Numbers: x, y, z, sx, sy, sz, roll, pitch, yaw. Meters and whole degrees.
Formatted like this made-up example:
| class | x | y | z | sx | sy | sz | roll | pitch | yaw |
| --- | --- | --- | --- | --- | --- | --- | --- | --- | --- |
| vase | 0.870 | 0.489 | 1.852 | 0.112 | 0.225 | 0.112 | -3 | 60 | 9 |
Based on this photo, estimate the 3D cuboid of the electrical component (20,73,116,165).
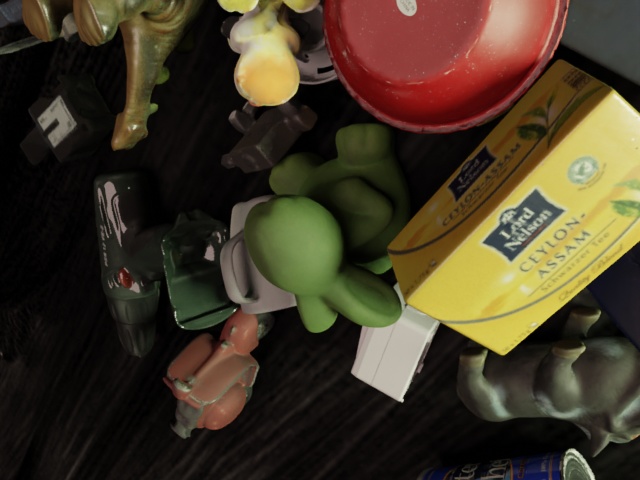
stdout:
| class | x | y | z | sx | sy | sz | roll | pitch | yaw |
| --- | --- | --- | --- | --- | --- | --- | --- | --- | --- |
| electrical component | -0.292 | -0.129 | 0.619 | 0.119 | 0.048 | 0.075 | -32 | 91 | 34 |

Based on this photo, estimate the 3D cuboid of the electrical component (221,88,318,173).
| class | x | y | z | sx | sy | sz | roll | pitch | yaw |
| --- | --- | --- | --- | --- | --- | --- | --- | --- | --- |
| electrical component | -0.049 | -0.102 | 0.481 | 0.045 | 0.078 | 0.102 | 50 | 158 | -26 |

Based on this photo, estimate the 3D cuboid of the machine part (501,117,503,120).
| class | x | y | z | sx | sy | sz | roll | pitch | yaw |
| --- | --- | --- | --- | --- | --- | --- | --- | --- | --- |
| machine part | 0.122 | -0.028 | 0.422 | 0.138 | 0.084 | 0.039 | -55 | 53 | 23 |

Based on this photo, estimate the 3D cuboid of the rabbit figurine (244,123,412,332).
| class | x | y | z | sx | sy | sz | roll | pitch | yaw |
| --- | --- | --- | --- | --- | --- | --- | --- | --- | --- |
| rabbit figurine | -0.001 | -0.001 | 0.434 | 0.121 | 0.170 | 0.159 | -10 | 103 | 31 |

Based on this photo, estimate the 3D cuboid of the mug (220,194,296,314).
| class | x | y | z | sx | sy | sz | roll | pitch | yaw |
| --- | --- | --- | --- | --- | --- | --- | --- | --- | --- |
| mug | -0.055 | 0.012 | 0.513 | 0.081 | 0.109 | 0.107 | -14 | 89 | 41 |

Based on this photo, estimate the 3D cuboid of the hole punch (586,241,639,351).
| class | x | y | z | sx | sy | sz | roll | pitch | yaw |
| --- | --- | --- | --- | --- | --- | --- | --- | --- | --- |
| hole punch | 0.235 | 0.005 | 0.361 | 0.116 | 0.092 | 0.142 | 48 | 127 | 10 |

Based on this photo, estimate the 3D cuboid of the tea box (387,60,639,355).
| class | x | y | z | sx | sy | sz | roll | pitch | yaw |
| --- | --- | --- | --- | --- | --- | --- | --- | --- | --- |
| tea box | 0.136 | -0.015 | 0.350 | 0.098 | 0.068 | 0.169 | 28 | 118 | -22 |

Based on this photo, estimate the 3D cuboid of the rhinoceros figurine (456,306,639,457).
| class | x | y | z | sx | sy | sz | roll | pitch | yaw |
| --- | --- | --- | --- | --- | --- | --- | --- | --- | --- |
| rhinoceros figurine | 0.202 | 0.117 | 0.426 | 0.190 | 0.073 | 0.112 | -5 | 105 | 30 |

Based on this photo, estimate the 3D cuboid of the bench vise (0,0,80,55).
| class | x | y | z | sx | sy | sz | roll | pitch | yaw |
| --- | --- | --- | --- | --- | --- | --- | --- | --- | --- |
| bench vise | -0.275 | -0.313 | 0.500 | 0.241 | 0.129 | 0.223 | -25 | 93 | 40 |

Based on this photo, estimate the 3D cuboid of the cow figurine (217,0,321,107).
| class | x | y | z | sx | sy | sz | roll | pitch | yaw |
| --- | --- | --- | --- | --- | --- | --- | --- | --- | --- |
| cow figurine | -0.036 | -0.183 | 0.375 | 0.068 | 0.098 | 0.167 | 5 | 116 | -11 |

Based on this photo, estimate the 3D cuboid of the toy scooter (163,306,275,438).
| class | x | y | z | sx | sy | sz | roll | pitch | yaw |
| --- | --- | --- | --- | --- | --- | --- | --- | --- | --- |
| toy scooter | -0.118 | 0.152 | 0.577 | 0.075 | 0.135 | 0.183 | 33 | 121 | 13 |

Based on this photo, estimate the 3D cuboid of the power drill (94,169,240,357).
| class | x | y | z | sx | sy | sz | roll | pitch | yaw |
| --- | --- | --- | --- | --- | --- | --- | --- | --- | --- |
| power drill | -0.173 | 0.039 | 0.582 | 0.207 | 0.086 | 0.231 | 9 | 108 | 52 |

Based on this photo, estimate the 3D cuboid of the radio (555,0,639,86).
| class | x | y | z | sx | sy | sz | roll | pitch | yaw |
| --- | --- | --- | --- | --- | --- | --- | --- | --- | --- |
| radio | 0.224 | -0.203 | 0.298 | 0.131 | 0.073 | 0.229 | 31 | 118 | 16 |

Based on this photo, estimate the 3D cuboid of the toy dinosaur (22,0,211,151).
| class | x | y | z | sx | sy | sz | roll | pitch | yaw |
| --- | --- | --- | --- | --- | --- | --- | --- | --- | --- |
| toy dinosaur | -0.106 | -0.284 | 0.370 | 0.105 | 0.198 | 0.470 | 25 | 118 | 20 |
